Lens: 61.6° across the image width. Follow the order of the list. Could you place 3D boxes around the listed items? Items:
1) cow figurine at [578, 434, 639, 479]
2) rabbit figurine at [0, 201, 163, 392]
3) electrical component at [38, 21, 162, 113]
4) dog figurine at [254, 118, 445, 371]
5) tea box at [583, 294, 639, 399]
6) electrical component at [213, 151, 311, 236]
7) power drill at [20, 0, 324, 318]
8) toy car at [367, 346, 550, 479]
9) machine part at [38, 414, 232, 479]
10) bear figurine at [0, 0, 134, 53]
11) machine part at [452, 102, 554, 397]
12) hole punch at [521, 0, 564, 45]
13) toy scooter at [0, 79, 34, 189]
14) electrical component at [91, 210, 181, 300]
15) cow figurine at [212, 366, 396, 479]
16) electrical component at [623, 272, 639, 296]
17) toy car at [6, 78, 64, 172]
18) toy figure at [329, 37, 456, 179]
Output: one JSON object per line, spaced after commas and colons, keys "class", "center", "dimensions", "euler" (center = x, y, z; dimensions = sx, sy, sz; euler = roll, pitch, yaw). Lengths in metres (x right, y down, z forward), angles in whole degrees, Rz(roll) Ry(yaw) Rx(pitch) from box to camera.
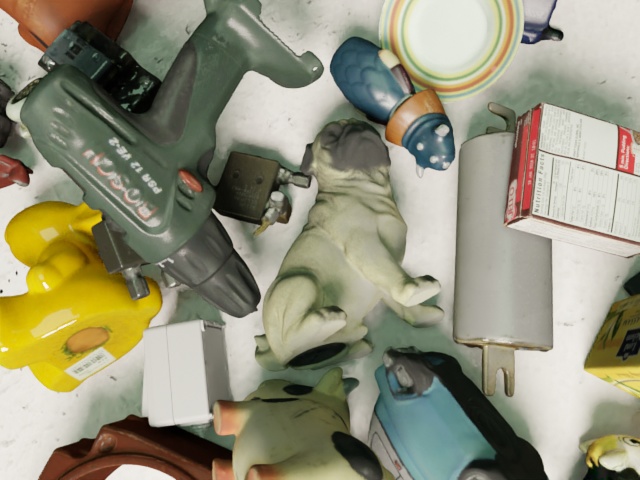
{"class": "cow figurine", "center": [0.213, 0.203, 0.388], "dimensions": [0.098, 0.068, 0.167], "euler": [9, 77, 17]}
{"class": "rabbit figurine", "center": [-0.225, 0.021, 0.482], "dimensions": [0.162, 0.121, 0.173], "euler": [-39, 57, -5]}
{"class": "electrical component", "center": [-0.188, -0.137, 0.501], "dimensions": [0.115, 0.134, 0.058], "euler": [35, 83, 18]}
{"class": "dog figurine", "center": [0.001, -0.001, 0.463], "dimensions": [0.172, 0.121, 0.191], "euler": [-20, 62, -6]}
{"class": "tea box", "center": [0.258, 0.080, 0.355], "dimensions": [0.098, 0.169, 0.068], "euler": [27, 81, 16]}
{"class": "electrical component", "center": [-0.068, -0.044, 0.504], "dimensions": [0.102, 0.045, 0.078], "euler": [20, 82, 13]}
{"class": "power drill", "center": [-0.087, -0.077, 0.428], "dimensions": [0.232, 0.086, 0.207], "euler": [40, 82, -24]}
{"class": "toy car", "center": [0.089, 0.161, 0.401], "dimensions": [0.103, 0.109, 0.162], "euler": [-48, 63, 15]}
{"class": "machine part", "center": [-0.138, 0.258, 0.421], "dimensions": [0.202, 0.087, 0.201], "euler": [19, 80, 12]}
{"class": "bear figurine", "center": [-0.233, -0.281, 0.553], "dimensions": [0.132, 0.120, 0.196], "euler": [33, 82, 19]}
{"class": "machine part", "center": [0.150, 0.003, 0.440], "dimensions": [0.079, 0.079, 0.243], "euler": [3, 76, 10]}
{"class": "hole punch", "center": [0.175, -0.255, 0.495], "dimensions": [0.142, 0.092, 0.115], "euler": [20, 84, 10]}
{"class": "toy scooter", "center": [-0.357, -0.101, 0.552], "dimensions": [0.135, 0.075, 0.184], "euler": [-1, 79, 9]}
{"class": "electrical component", "center": [-0.150, 0.000, 0.443], "dimensions": [0.021, 0.063, 0.094], "euler": [-24, 88, 34]}
{"class": "cow figurine", "center": [-0.010, 0.146, 0.381], "dimensions": [0.127, 0.195, 0.085], "euler": [4, 93, -20]}
{"class": "electrical component", "center": [0.304, 0.007, 0.429], "dimensions": [0.119, 0.047, 0.075], "euler": [-34, 73, -2]}
{"class": "toy car", "center": [-0.234, -0.096, 0.494], "dimensions": [0.056, 0.073, 0.202], "euler": [-47, 44, -12]}
{"class": "toy figure", "center": [0.072, -0.124, 0.491], "dimensions": [0.058, 0.064, 0.154], "euler": [-38, 72, -11]}
